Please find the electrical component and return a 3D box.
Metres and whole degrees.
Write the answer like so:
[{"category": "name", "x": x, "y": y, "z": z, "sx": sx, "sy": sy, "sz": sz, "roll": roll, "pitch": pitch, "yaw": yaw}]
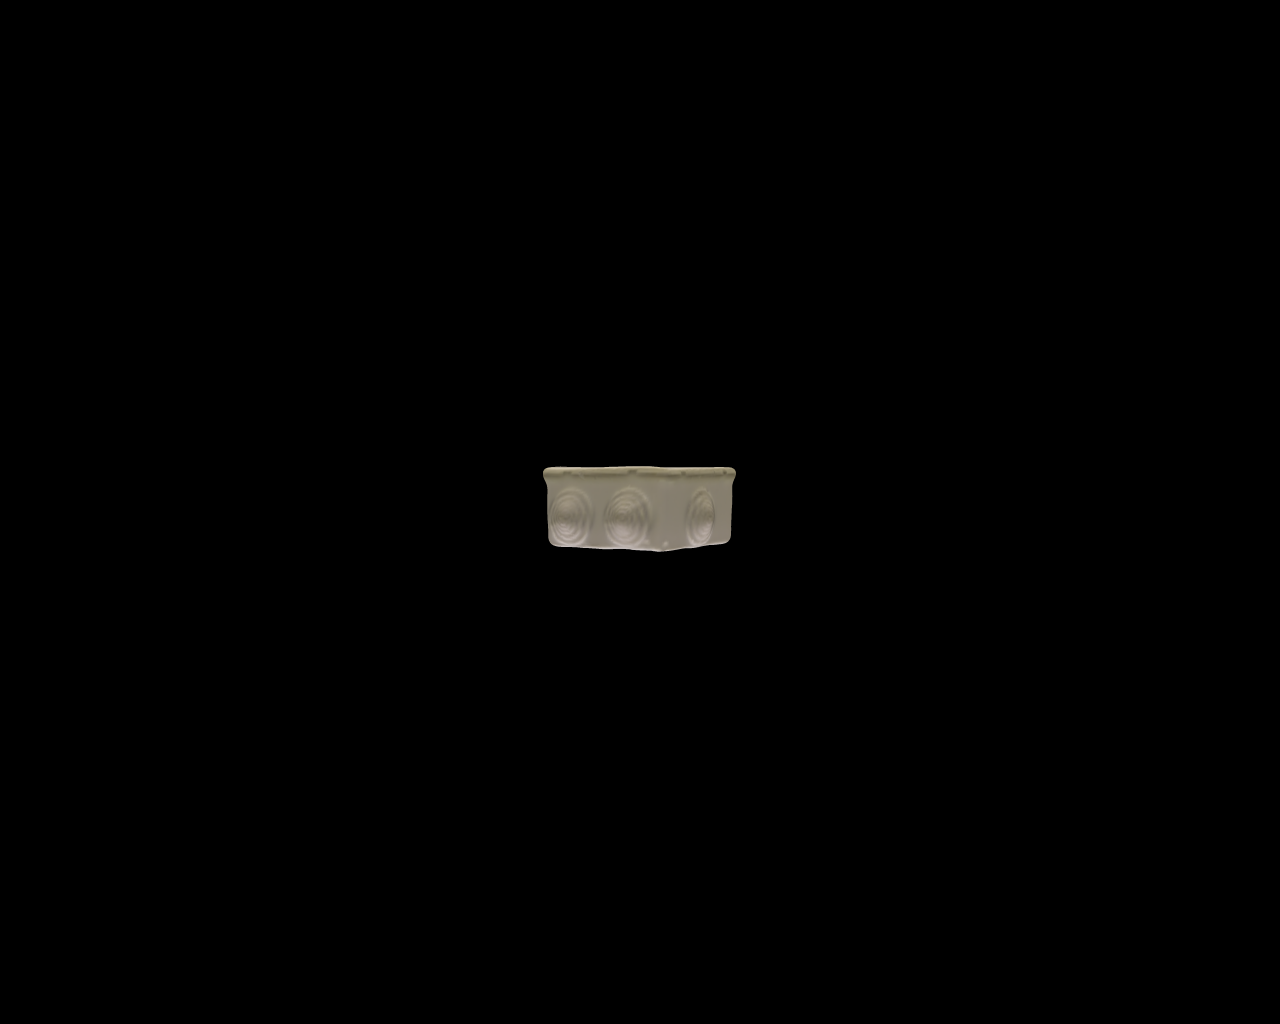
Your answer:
[{"category": "electrical component", "x": 0.001, "y": -0.003, "z": 0.650, "sx": 0.100, "sy": 0.048, "sz": 0.100, "roll": 1, "pitch": 3, "yaw": 34}]
